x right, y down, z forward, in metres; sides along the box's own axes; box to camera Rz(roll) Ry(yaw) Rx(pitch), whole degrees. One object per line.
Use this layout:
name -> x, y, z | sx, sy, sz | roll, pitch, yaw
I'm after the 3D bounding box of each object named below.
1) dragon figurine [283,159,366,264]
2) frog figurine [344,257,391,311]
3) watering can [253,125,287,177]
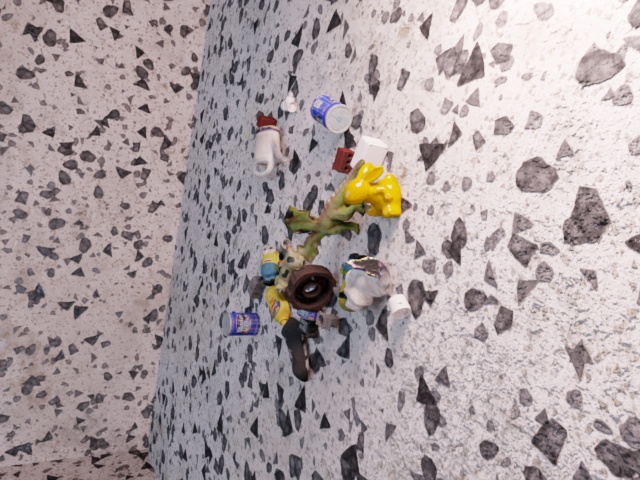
dragon figurine -> 0.005, -0.082, 1.627 | 0.244, 0.400, 0.125 | -12, 45, -19
frog figurine -> 0.138, 0.137, 1.525 | 0.138, 0.156, 0.125 | 14, 30, 19
watering can -> -0.215, -0.394, 2.239 | 0.104, 0.226, 0.346 | 7, -8, -29
